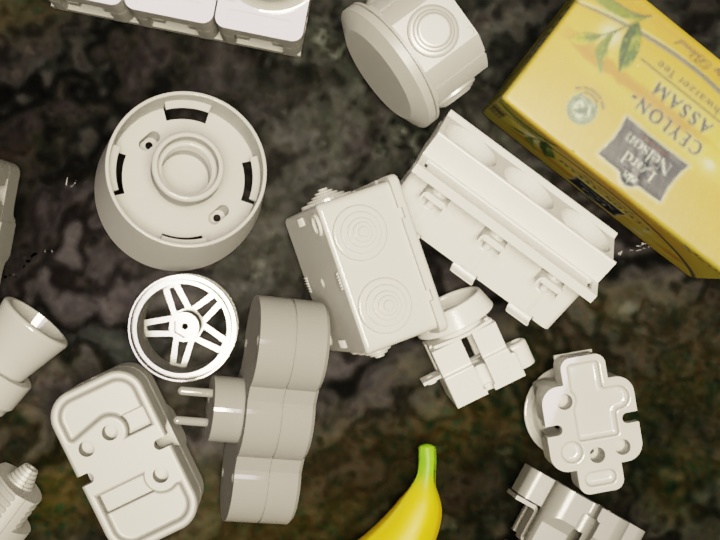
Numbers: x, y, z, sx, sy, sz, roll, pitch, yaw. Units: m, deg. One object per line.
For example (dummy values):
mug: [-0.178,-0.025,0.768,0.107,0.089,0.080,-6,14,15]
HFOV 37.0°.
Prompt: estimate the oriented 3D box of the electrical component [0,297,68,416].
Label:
electrical component: [-0.203,0.050,0.617,0.045,0.045,0.055,40,89,-4]

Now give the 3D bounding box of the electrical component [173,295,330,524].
electrical component: [-0.066,0.079,0.601,0.074,0.052,0.138,7,112,-14]

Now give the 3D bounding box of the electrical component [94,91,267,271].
electrical component: [-0.103,-0.052,0.624,0.099,0.064,0.099,2,81,-14]

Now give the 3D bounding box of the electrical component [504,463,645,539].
electrical component: [0.119,0.159,0.634,0.078,0.058,0.057,30,86,-4]

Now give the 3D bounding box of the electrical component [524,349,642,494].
electrical component: [0.129,0.086,0.633,0.058,0.057,0.078,-10,92,-3]

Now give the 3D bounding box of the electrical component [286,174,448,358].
electrical component: [0.000,0.000,0.603,0.048,0.100,0.099,-20,93,-16]

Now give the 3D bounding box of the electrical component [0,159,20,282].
electrical component: [-0.229,-0.022,0.608,0.050,0.056,0.089,10,91,-4]

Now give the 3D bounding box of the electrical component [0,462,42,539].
electrical component: [-0.214,0.146,0.619,0.043,0.043,0.081,37,89,-4]

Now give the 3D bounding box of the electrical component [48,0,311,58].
electrical component: [-0.099,-0.183,0.610,0.150,0.062,0.089,11,91,-4]

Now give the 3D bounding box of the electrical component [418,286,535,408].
electrical component: [0.062,0.043,0.634,0.066,0.048,0.055,-26,100,-3]

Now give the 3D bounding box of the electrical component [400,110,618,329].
electrical component: [0.080,-0.027,0.621,0.121,0.078,0.063,36,118,-4]

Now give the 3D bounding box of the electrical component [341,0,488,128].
electrical component: [0.030,-0.126,0.612,0.051,0.080,0.080,-38,93,-8]

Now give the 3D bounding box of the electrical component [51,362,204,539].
electrical component: [-0.131,0.104,0.616,0.054,0.059,0.095,-25,93,-3]
